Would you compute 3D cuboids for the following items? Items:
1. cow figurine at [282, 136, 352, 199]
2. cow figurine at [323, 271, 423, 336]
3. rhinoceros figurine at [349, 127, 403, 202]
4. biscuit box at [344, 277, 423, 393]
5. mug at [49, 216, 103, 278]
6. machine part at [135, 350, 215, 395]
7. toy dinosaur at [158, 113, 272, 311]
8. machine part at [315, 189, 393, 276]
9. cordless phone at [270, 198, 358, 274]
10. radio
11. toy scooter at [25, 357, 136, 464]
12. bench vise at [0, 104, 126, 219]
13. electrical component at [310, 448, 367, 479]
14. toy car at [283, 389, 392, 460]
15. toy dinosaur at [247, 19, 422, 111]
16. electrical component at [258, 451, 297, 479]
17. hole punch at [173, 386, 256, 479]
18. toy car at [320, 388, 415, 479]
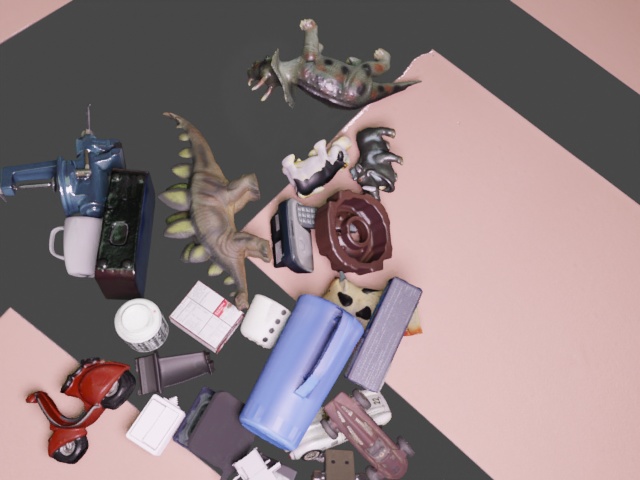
[{"bbox_3d":[0.009,-0.158,1.150,0.167,0.068,0.098,-27,79,-14],"label":"cow figurine"},{"bbox_3d":[0.093,0.127,1.036,0.195,0.085,0.127,0,74,-6],"label":"cow figurine"},{"bbox_3d":[0.119,-0.161,1.165,0.112,0.073,0.190,1,67,-9],"label":"rhinoceros figurine"},{"bbox_3d":[0.114,0.166,0.961,0.063,0.059,0.202,27,79,0],"label":"biscuit box"},{"bbox_3d":[-0.452,0.015,1.008,0.110,0.081,0.107,1,77,-9],"label":"mug"},{"bbox_3d":[-0.261,0.231,0.968,0.139,0.039,0.084,-8,64,-10],"label":"machine part"},{"bbox_3d":[-0.215,-0.074,1.068,0.199,0.105,0.471,-11,65,-9],"label":"toy dinosaur"},{"bbox_3d":[0.067,-0.013,1.070,0.179,0.056,0.179,14,66,-34],"label":"machine part"},{"bbox_3d":[-0.002,-0.003,1.086,0.184,0.088,0.146,4,66,-25],"label":"cordless phone"},{"bbox_3d":[-0.360,-0.012,1.003,0.073,0.131,0.229,2,68,-9],"label":"radio"},{"bbox_3d":[-0.414,0.269,0.912,0.135,0.075,0.184,34,72,7],"label":"toy scooter"},{"bbox_3d":[-0.504,-0.130,1.041,0.241,0.128,0.223,-9,68,-17],"label":"bench vise"},{"bbox_3d":[0.028,0.408,0.933,0.102,0.045,0.078,1,39,-10],"label":"electrical component"},{"bbox_3d":[0.027,0.323,0.947,0.202,0.056,0.074,-15,46,-14],"label":"toy car"},{"bbox_3d":[0.035,-0.359,1.218,0.405,0.131,0.192,16,78,-6],"label":"toy dinosaur"},{"bbox_3d":[-0.069,0.417,0.911,0.119,0.047,0.075,24,66,2],"label":"electrical component"},{"bbox_3d":[-0.176,0.324,0.924,0.115,0.092,0.142,43,59,-25],"label":"hole punch"},{"bbox_3d":[0.082,0.332,0.898,0.089,0.053,0.202,-39,112,-2],"label":"toy car"}]
